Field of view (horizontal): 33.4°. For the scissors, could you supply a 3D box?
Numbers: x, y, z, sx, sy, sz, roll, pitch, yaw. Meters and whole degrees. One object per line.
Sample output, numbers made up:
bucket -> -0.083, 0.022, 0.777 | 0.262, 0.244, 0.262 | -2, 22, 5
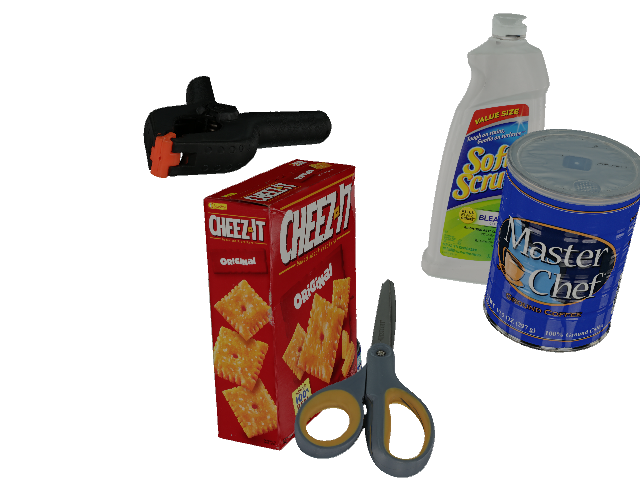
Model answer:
scissors -> 0.023, 0.086, 0.718 | 0.096, 0.016, 0.202 | -3, 32, -8

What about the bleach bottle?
bleach bottle -> 0.156, -0.086, 1.004 | 0.103, 0.251, 0.068 | 8, 21, 12

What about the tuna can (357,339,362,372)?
tuna can -> 0.001, 0.126, 1.134 | 0.086, 0.034, 0.086 | -3, 26, 1

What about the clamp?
clamp -> -0.081, -0.084, 0.771 | 0.120, 0.039, 0.171 | 17, 21, 27

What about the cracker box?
cracker box -> -0.027, 0.050, 0.935 | 0.072, 0.214, 0.164 | 7, 18, 25

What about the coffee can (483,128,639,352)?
coffee can -> 0.185, 0.000, 0.820 | 0.103, 0.140, 0.103 | 2, 34, -2
